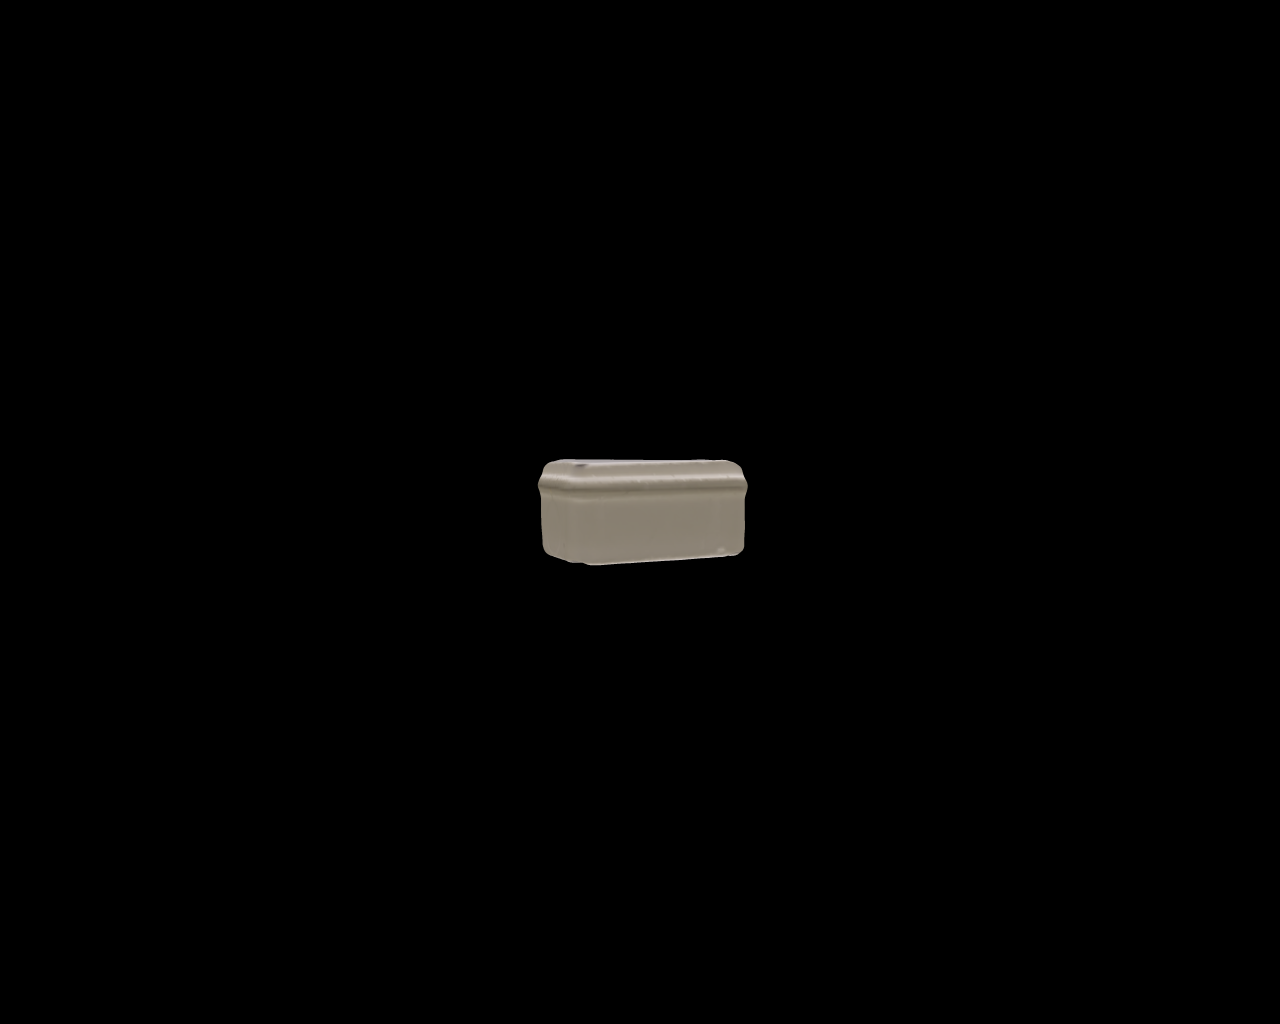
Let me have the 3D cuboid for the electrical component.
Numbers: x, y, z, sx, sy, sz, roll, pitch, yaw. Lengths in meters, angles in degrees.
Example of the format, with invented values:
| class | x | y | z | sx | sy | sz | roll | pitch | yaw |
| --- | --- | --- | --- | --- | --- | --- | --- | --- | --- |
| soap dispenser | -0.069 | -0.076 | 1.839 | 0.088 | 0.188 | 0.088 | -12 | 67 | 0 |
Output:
| class | x | y | z | sx | sy | sz | roll | pitch | yaw |
| --- | --- | --- | --- | --- | --- | --- | --- | --- | --- |
| electrical component | 0.001 | -0.003 | 0.650 | 0.113 | 0.057 | 0.078 | -1 | 4 | -20 |
